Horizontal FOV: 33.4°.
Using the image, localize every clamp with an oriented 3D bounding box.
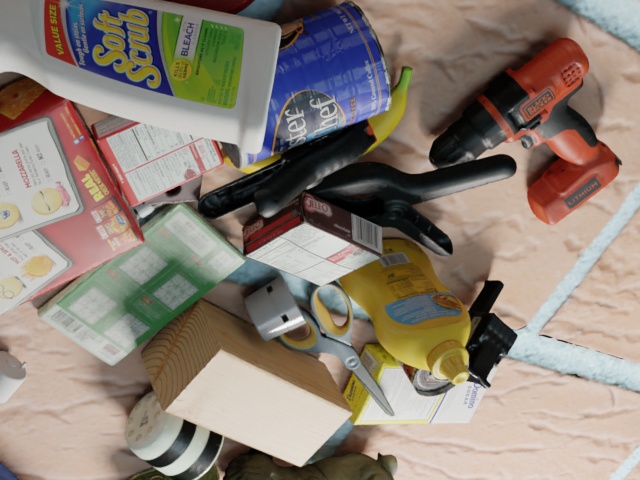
[{"bbox_3d":[0.074,-0.034,1.070,0.209,0.036,0.165,1,146,-13],"label":"clamp"},{"bbox_3d":[-0.026,-0.061,0.938,0.171,0.120,0.039,-32,112,-37],"label":"clamp"}]

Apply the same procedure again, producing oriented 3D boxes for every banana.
[{"bbox_3d":[0.004,-0.097,1.003,0.197,0.037,0.069,-26,116,-10],"label":"banana"}]

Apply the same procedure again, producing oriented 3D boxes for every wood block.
[{"bbox_3d":[-0.074,0.152,1.122,0.091,0.090,0.205,-47,132,12],"label":"wood block"}]

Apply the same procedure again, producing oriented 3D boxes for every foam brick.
[{"bbox_3d":[-0.133,-0.076,0.933,0.052,0.051,0.078,-6,128,-24],"label":"foam brick"}]

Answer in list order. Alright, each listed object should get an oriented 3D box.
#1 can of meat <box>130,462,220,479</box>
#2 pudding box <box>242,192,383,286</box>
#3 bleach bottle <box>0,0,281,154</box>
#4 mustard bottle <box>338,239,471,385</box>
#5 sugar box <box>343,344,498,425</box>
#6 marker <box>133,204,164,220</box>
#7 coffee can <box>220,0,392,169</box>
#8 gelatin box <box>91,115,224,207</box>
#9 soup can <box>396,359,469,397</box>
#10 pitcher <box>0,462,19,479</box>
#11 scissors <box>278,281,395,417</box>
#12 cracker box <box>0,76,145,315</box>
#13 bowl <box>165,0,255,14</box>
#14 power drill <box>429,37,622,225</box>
[{"bbox_3d":[-0.162,0.301,1.218,0.102,0.057,0.084,-17,135,-14],"label":"can of meat"},{"bbox_3d":[-0.007,0.001,1.049,0.113,0.039,0.090,25,142,-38],"label":"pudding box"},{"bbox_3d":[-0.160,-0.137,0.807,0.250,0.102,0.068,9,168,-4],"label":"bleach bottle"},{"bbox_3d":[0.097,0.076,1.081,0.096,0.192,0.058,-8,129,-23],"label":"mustard bottle"},{"bbox_3d":[0.119,0.173,1.273,0.175,0.048,0.093,5,120,-34],"label":"sugar box"},{"bbox_3d":[-0.183,-0.017,0.976,0.121,0.020,0.020,-32,134,-1],"label":"marker"},{"bbox_3d":[-0.024,-0.133,0.911,0.140,0.103,0.103,-22,133,-11],"label":"coffee can"},{"bbox_3d":[-0.131,-0.078,0.875,0.089,0.030,0.073,-25,131,-5],"label":"gelatin box"},{"bbox_3d":[0.111,0.115,1.182,0.068,0.102,0.068,-15,131,-18],"label":"soup can"},{"bbox_3d":[-0.329,0.293,1.066,0.145,0.149,0.242,-35,137,-4],"label":"pitcher"},{"bbox_3d":[0.014,0.132,1.172,0.096,0.016,0.202,-19,118,-2],"label":"scissors"},{"bbox_3d":[-0.277,-0.024,0.885,0.213,0.072,0.164,-27,132,-5],"label":"cracker box"},{"bbox_3d":[-0.091,-0.229,0.831,0.162,0.055,0.162,-14,131,-18],"label":"bowl"},{"bbox_3d":[0.219,-0.095,1.103,0.184,0.057,0.187,-37,135,8],"label":"power drill"}]
